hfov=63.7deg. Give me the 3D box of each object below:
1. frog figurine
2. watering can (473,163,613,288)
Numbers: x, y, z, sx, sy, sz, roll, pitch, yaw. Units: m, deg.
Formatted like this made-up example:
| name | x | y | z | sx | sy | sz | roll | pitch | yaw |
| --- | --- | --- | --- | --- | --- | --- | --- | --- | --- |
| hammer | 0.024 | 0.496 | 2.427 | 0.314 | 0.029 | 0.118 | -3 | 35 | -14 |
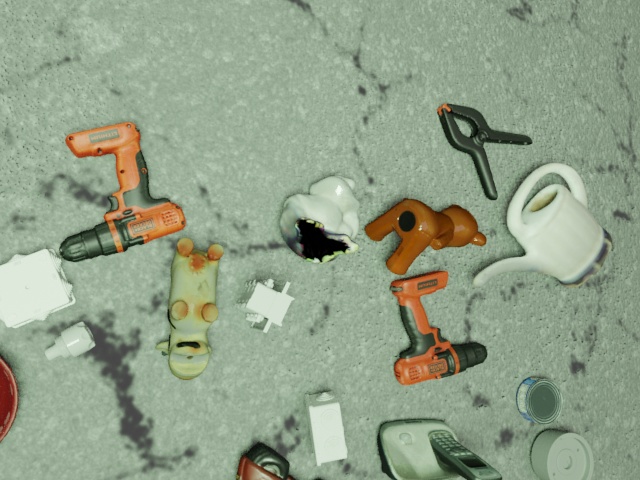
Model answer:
| name | x | y | z | sx | sy | sz | roll | pitch | yaw |
| --- | --- | --- | --- | --- | --- | --- | --- | --- | --- |
| frog figurine | 0.003 | -0.044 | 0.880 | 0.137 | 0.120 | 0.163 | 14 | 43 | -9 |
| watering can | 0.440 | 0.009 | 1.005 | 0.223 | 0.103 | 0.352 | 42 | 70 | -10 |
